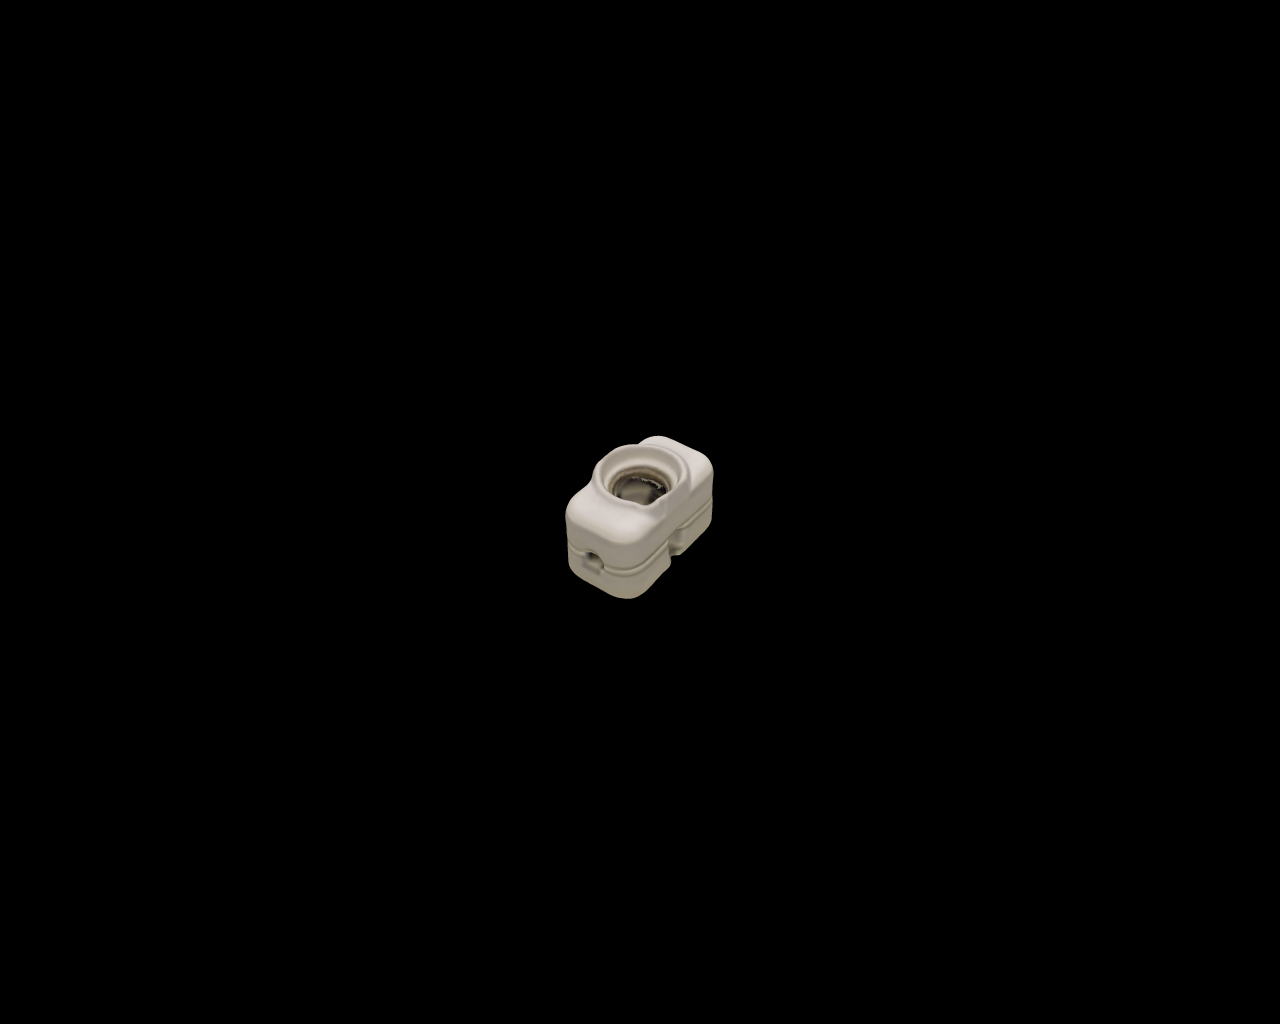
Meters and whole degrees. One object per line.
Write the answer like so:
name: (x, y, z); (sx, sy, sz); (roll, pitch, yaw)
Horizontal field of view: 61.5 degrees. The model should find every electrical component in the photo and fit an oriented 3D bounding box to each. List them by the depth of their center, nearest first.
electrical component: (0.001, -0.003, 0.650); (0.054, 0.059, 0.095); (27, 50, 26)
